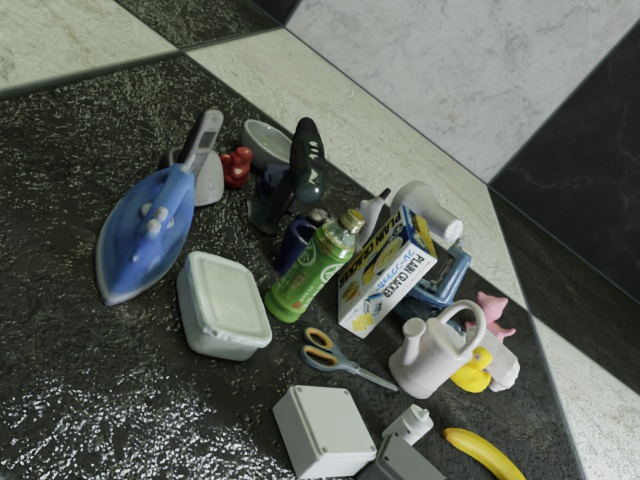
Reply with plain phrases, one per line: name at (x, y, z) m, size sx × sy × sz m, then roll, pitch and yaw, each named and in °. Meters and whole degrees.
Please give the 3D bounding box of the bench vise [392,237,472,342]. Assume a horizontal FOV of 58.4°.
bench vise at (0.253, 0.116, 1.168) m, size 0.122 × 0.219 × 0.207 m, roll 1°, pitch 44°, yaw -54°

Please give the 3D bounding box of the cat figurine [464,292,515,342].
cat figurine at (0.418, 0.192, 1.395) m, size 0.067 × 0.117 × 0.127 m, roll 7°, pitch 39°, yaw -50°

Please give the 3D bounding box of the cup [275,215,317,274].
cup at (-0.044, 0.015, 1.075) m, size 0.092 × 0.095 × 0.117 m, roll 20°, pitch 30°, yaw -36°

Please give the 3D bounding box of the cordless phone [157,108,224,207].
cordless phone at (-0.204, -0.151, 1.027) m, size 0.094 × 0.185 × 0.148 m, roll 44°, pitch 24°, yaw 11°

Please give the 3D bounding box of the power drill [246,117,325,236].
power drill at (-0.063, -0.121, 1.147) m, size 0.076 × 0.208 × 0.229 m, roll 25°, pitch 28°, yaw -28°

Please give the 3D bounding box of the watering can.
watering can at (0.214, 0.187, 1.021) m, size 0.173 × 0.194 × 0.100 m, roll 5°, pitch 40°, yaw -51°

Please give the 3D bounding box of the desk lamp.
desk lamp at (0.229, -0.009, 1.360) m, size 0.118 × 0.213 × 0.202 m, roll 16°, pitch 33°, yaw -41°

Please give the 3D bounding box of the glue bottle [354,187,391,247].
glue bottle at (0.104, -0.054, 1.311) m, size 0.078 × 0.173 × 0.037 m, roll 39°, pitch 24°, yaw 0°

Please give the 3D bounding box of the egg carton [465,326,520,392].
egg carton at (0.371, 0.260, 1.268) m, size 0.150 × 0.069 × 0.107 m, roll 46°, pitch 25°, yaw 14°

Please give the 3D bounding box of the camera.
camera at (0.011, 0.004, 1.165) m, size 0.143 × 0.100 × 0.137 m, roll 43°, pitch 24°, yaw 8°

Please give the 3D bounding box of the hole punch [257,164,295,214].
hole punch at (-0.079, -0.127, 1.277) m, size 0.101 × 0.091 × 0.108 m, roll 26°, pitch 27°, yaw -27°

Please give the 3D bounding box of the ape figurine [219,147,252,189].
ape figurine at (-0.175, -0.156, 1.192) m, size 0.076 × 0.092 × 0.077 m, roll 25°, pitch 28°, yaw -29°

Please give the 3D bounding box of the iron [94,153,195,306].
iron at (-0.236, -0.028, 0.823) m, size 0.119 × 0.141 × 0.258 m, roll 31°, pitch 25°, yaw -18°

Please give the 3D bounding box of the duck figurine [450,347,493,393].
duck figurine at (0.317, 0.258, 1.176) m, size 0.105 × 0.086 × 0.077 m, roll 31°, pitch 25°, yaw -17°

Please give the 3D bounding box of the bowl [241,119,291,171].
bowl at (-0.127, -0.210, 1.375) m, size 0.168 × 0.074 × 0.167 m, roll 32°, pitch 25°, yaw -16°
